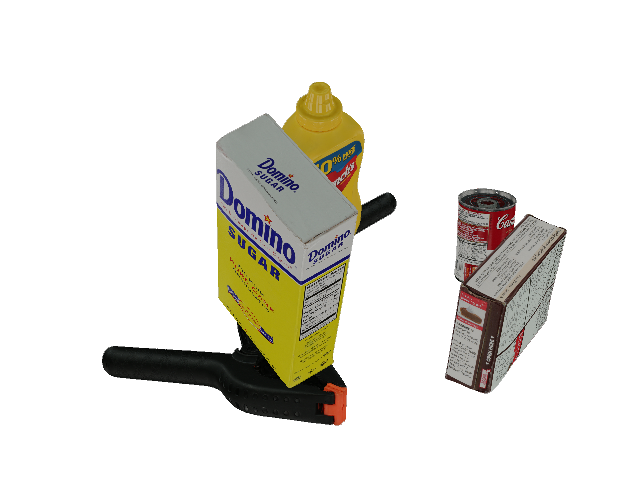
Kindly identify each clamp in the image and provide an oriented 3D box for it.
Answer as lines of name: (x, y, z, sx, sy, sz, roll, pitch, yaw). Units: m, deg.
clamp: (0.013, -0.008, 1.202, 0.120, 0.039, 0.171, -5, 37, 27)
clamp: (-0.053, 0.102, 0.888, 0.210, 0.036, 0.164, 13, 22, 35)

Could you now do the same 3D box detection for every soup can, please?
soup can: (0.195, -0.003, 1.269, 0.068, 0.102, 0.068, 0, 22, 0)

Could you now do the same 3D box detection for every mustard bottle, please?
mustard bottle: (-0.003, -0.066, 0.982, 0.096, 0.192, 0.058, -29, 54, -26)

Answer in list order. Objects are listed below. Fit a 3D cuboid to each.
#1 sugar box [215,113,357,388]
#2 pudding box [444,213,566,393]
sugar box: (-0.027, 0.013, 0.680, 0.048, 0.093, 0.176, -31, -28, -21)
pudding box: (0.137, 0.046, 0.787, 0.039, 0.090, 0.113, 21, 39, 24)
